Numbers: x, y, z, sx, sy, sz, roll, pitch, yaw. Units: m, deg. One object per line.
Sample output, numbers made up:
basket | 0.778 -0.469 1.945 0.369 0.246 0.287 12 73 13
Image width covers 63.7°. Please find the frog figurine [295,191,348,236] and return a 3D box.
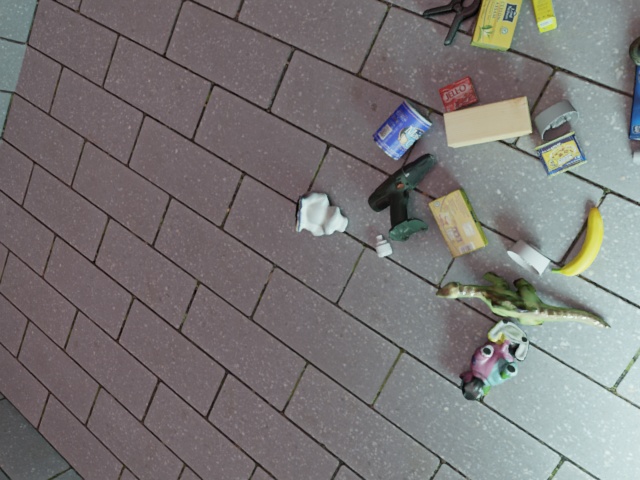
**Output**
frog figurine | 0.005 -0.080 1.597 0.159 0.122 0.138 5 89 -10

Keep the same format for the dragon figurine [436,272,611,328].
dragon figurine | 0.496 0.166 1.277 0.411 0.243 0.122 12 96 27
